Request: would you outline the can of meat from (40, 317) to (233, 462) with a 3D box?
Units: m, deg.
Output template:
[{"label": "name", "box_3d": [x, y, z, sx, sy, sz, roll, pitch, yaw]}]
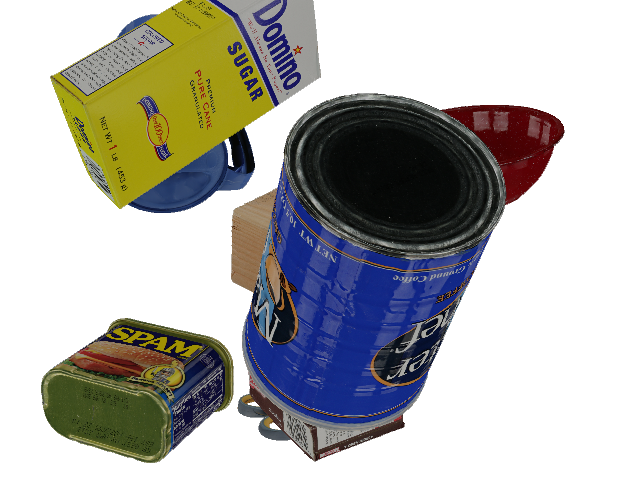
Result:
[{"label": "can of meat", "box_3d": [-0.122, 0.099, 0.714, 0.102, 0.057, 0.083, 11, 22, 22]}]

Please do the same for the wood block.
[{"label": "wood block", "box_3d": [0.015, 0.028, 1.086, 0.206, 0.091, 0.090, 24, 36, 31]}]

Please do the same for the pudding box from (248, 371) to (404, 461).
[{"label": "pudding box", "box_3d": [0.004, 0.128, 0.885, 0.089, 0.039, 0.114, -17, 32, -26]}]

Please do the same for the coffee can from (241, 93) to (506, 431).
[{"label": "coffee can", "box_3d": [0.021, 0.014, 0.526, 0.102, 0.103, 0.140, 0, -41, -14]}]

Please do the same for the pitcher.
[{"label": "pitcher", "box_3d": [-0.168, -0.148, 1.195, 0.145, 0.149, 0.243, -19, 40, 6]}]

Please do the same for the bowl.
[{"label": "bowl", "box_3d": [0.131, -0.067, 0.926, 0.162, 0.055, 0.162, -8, 24, 3]}]

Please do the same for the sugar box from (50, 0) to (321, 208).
[{"label": "sugar box", "box_3d": [-0.079, -0.106, 0.691, 0.176, 0.093, 0.048, -35, 54, -20]}]

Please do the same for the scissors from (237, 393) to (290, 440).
[{"label": "scissors", "box_3d": [0.009, 0.195, 1.200, 0.201, 0.016, 0.096, 2, 22, -9]}]
